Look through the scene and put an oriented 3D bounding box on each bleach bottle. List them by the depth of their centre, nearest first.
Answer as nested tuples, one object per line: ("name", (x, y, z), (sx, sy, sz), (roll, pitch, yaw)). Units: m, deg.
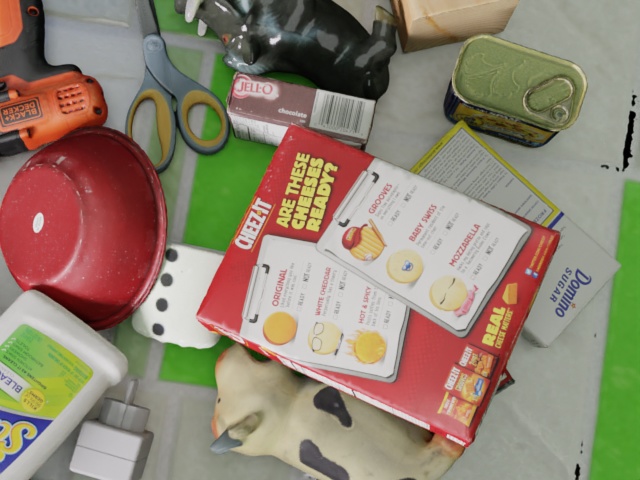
("bleach bottle", (-0.249, 0.159, 0.751), (0.102, 0.068, 0.250), (38, 62, -6))

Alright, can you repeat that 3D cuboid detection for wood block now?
("wood block", (0.090, -0.271, 0.875), (0.090, 0.091, 0.206), (-13, 83, -2))

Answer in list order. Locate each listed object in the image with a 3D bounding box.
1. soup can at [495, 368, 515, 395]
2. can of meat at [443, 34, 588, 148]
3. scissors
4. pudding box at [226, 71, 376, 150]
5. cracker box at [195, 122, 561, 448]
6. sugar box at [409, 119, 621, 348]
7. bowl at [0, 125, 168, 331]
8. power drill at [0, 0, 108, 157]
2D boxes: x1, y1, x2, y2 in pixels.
("soup can", (0.099, 0.082, 0.840), (0.068, 0.068, 0.102), (-27, 83, -4))
("can of meat", (0.153, -0.116, 0.858), (0.102, 0.084, 0.057), (18, 82, 2))
("scissors", (-0.120, -0.153, 0.894), (0.096, 0.016, 0.202), (3, 83, -1))
("pudding box", (-0.015, -0.096, 0.851), (0.113, 0.090, 0.039), (14, 84, 1))
("cracker box", (0.043, 0.033, 0.779), (0.214, 0.072, 0.164), (23, 78, 12))
("sugar box", (0.145, -0.004, 0.864), (0.176, 0.048, 0.093), (44, 84, 1))
("bowl", (-0.194, -0.010, 0.815), (0.162, 0.055, 0.162), (-2, 87, 33))
("power drill", (-0.282, -0.155, 0.874), (0.184, 0.057, 0.187), (-15, 86, -6))
